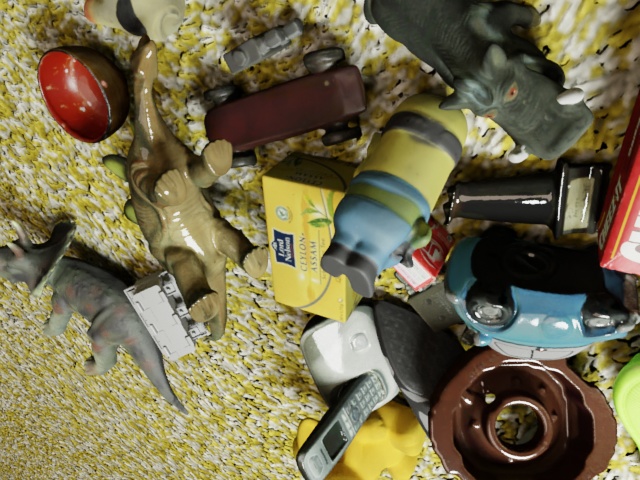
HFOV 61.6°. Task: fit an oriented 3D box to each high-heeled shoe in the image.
[{"bbox_3d":[0.134,0.183,0.657,0.249,0.086,0.145,56,165,10],"label":"high-heeled shoe"}]

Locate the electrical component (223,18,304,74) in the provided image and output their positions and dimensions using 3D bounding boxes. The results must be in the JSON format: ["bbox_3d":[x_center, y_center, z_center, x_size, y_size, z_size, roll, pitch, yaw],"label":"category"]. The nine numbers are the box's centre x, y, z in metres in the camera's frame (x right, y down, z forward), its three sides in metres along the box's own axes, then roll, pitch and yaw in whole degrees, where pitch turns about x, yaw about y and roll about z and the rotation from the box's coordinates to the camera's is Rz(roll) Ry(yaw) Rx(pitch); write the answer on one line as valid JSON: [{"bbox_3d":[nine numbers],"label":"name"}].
[{"bbox_3d":[-0.061,-0.180,0.512,0.094,0.063,0.021,-13,113,38],"label":"electrical component"}]

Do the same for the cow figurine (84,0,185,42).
[{"bbox_3d":[-0.156,-0.281,0.490,0.127,0.085,0.194,29,129,20],"label":"cow figurine"}]

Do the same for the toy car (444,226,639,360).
[{"bbox_3d":[0.197,0.058,0.495,0.162,0.109,0.102,8,131,18],"label":"toy car"}]

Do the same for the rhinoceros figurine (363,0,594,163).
[{"bbox_3d":[0.119,-0.139,0.399,0.190,0.112,0.073,45,131,8],"label":"rhinoceros figurine"}]

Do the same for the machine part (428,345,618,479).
[{"bbox_3d":[0.199,0.186,0.549,0.179,0.056,0.179,0,88,5],"label":"machine part"}]

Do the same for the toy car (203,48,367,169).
[{"bbox_3d":[-0.038,-0.128,0.541,0.202,0.053,0.089,-8,99,36],"label":"toy car"}]

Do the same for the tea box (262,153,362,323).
[{"bbox_3d":[-0.001,-0.002,0.594,0.098,0.068,0.169,13,127,24],"label":"tea box"}]

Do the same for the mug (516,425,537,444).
[{"bbox_3d":[0.244,0.272,0.610,0.081,0.109,0.107,22,116,24],"label":"mug"}]

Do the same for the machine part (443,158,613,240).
[{"bbox_3d":[0.179,-0.034,0.476,0.139,0.039,0.084,-3,129,18],"label":"machine part"}]

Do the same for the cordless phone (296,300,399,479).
[{"bbox_3d":[0.012,0.172,0.627,0.089,0.184,0.146,-4,118,39],"label":"cordless phone"}]

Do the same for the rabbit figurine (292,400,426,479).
[{"bbox_3d":[0.041,0.281,0.685,0.162,0.173,0.121,26,142,9],"label":"rabbit figurine"}]

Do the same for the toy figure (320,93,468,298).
[{"bbox_3d":[0.068,-0.043,0.458,0.082,0.180,0.089,36,159,-9],"label":"toy figure"}]

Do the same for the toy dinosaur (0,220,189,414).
[{"bbox_3d":[-0.343,0.109,0.855,0.405,0.131,0.192,33,133,0],"label":"toy dinosaur"}]

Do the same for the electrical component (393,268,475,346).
[{"bbox_3d":[0.132,0.065,0.573,0.078,0.045,0.102,-29,103,39],"label":"electrical component"}]

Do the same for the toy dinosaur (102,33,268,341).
[{"bbox_3d":[-0.154,-0.004,0.635,0.199,0.105,0.470,37,143,41],"label":"toy dinosaur"}]
